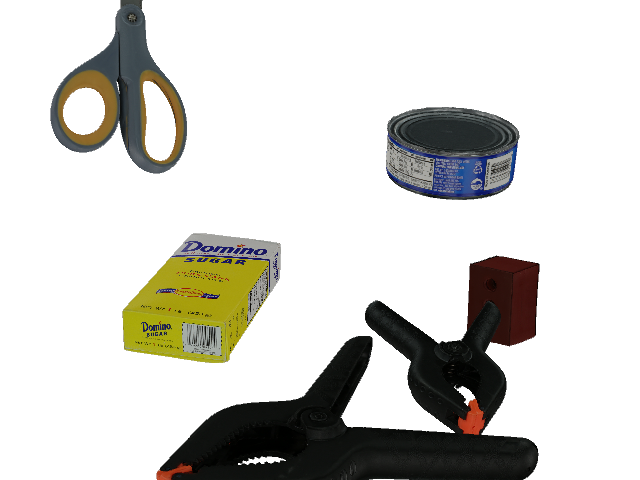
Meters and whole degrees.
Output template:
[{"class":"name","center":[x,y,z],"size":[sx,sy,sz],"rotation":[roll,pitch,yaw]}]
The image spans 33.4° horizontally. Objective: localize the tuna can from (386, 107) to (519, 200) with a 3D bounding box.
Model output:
[{"class":"tuna can","center":[0.086,-0.058,0.701],"size":[0.086,0.034,0.086],"rotation":[1,26,-1]}]

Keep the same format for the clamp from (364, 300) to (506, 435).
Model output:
[{"class":"clamp","center":[0.116,0.099,0.886],"size":[0.120,0.039,0.171],"rotation":[-9,35,-12]}]

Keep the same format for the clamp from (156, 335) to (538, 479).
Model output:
[{"class":"clamp","center":[-0.004,0.111,0.620],"size":[0.209,0.036,0.165],"rotation":[-9,24,-28]}]

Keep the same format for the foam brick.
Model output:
[{"class":"foam brick","center":[0.182,0.060,1.066],"size":[0.053,0.078,0.051],"rotation":[11,18,40]}]

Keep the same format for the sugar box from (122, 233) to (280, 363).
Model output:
[{"class":"sugar box","center":[-0.101,0.046,0.958],"size":[0.093,0.048,0.176],"rotation":[7,26,10]}]

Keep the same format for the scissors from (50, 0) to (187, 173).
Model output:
[{"class":"scissors","center":[-0.142,-0.136,0.703],"size":[0.096,0.202,0.016],"rotation":[-10,-14,-27]}]
